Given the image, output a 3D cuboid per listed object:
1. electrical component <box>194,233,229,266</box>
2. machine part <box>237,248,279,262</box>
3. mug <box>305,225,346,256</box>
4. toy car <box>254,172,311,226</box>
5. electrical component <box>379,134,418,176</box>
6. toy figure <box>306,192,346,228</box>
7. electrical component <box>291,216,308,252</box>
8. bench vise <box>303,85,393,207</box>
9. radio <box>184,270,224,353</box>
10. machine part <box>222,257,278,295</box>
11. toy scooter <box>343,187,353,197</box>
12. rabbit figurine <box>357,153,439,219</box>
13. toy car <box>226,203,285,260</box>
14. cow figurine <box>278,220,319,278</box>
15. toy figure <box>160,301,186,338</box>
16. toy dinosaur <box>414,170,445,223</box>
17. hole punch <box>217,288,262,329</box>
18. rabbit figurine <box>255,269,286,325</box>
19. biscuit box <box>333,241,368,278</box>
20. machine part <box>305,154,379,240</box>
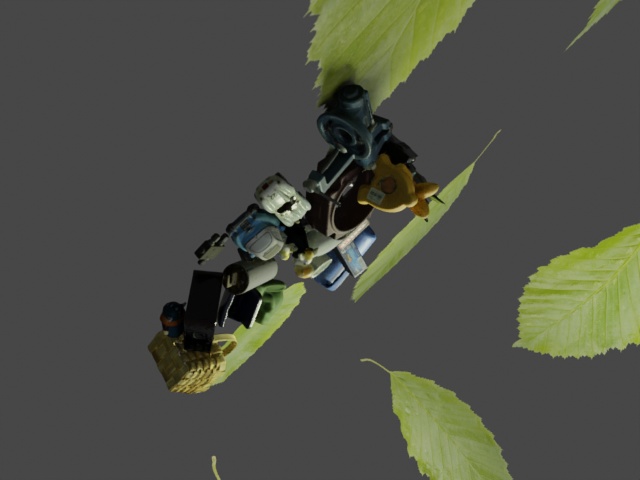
[{"bbox_3d":[-0.236,0.021,1.144,0.094,0.021,0.063,-44,165,17],"label":"electrical component"},{"bbox_3d":[-0.142,0.026,1.318,0.084,0.039,0.139,-2,-174,35],"label":"machine part"},{"bbox_3d":[-0.003,-0.004,1.385,0.109,0.081,0.107,2,144,-39],"label":"mug"},{"bbox_3d":[-0.075,-0.081,1.145,0.073,0.056,0.201,-42,156,4],"label":"toy car"},{"bbox_3d":[0.174,-0.193,1.337,0.058,0.134,0.115,-24,156,-53],"label":"electrical component"},{"bbox_3d":[0.016,-0.055,1.454,0.089,0.082,0.180,-31,165,-45],"label":"toy figure"},{"bbox_3d":[-0.074,-0.016,1.401,0.075,0.048,0.119,-36,166,-18],"label":"electrical component"},{"bbox_3d":[0.047,-0.174,1.053,0.240,0.129,0.223,-55,163,-19],"label":"bench vise"},{"bbox_3d":[-0.276,0.174,1.265,0.073,0.131,0.229,8,150,-9],"label":"radio"},{"bbox_3d":[-0.173,0.082,1.344,0.079,0.079,0.243,-46,173,19],"label":"machine part"},{"bbox_3d":[0.115,-0.114,1.551,0.135,0.075,0.183,-43,161,9],"label":"toy scooter"},{"bbox_3d":[0.185,-0.120,1.226,0.173,0.163,0.121,-12,119,-72],"label":"rabbit figurine"},{"bbox_3d":[-0.129,-0.010,1.171,0.109,0.103,0.161,-42,168,1],"label":"toy car"},{"bbox_3d":[-0.056,0.004,1.265,0.068,0.167,0.098,-19,156,-44],"label":"cow figurine"},{"bbox_3d":[-0.349,0.186,1.275,0.154,0.058,0.064,109,-8,-56],"label":"toy figure"},{"bbox_3d":[0.257,-0.146,1.508,0.105,0.198,0.471,-49,174,17],"label":"toy dinosaur"},{"bbox_3d":[-0.225,0.161,1.402,0.092,0.116,0.142,7,110,-36],"label":"hole punch"},{"bbox_3d":[-0.170,0.154,1.536,0.159,0.121,0.170,-36,152,7],"label":"rabbit figurine"},{"bbox_3d":[0.075,0.023,1.651,0.059,0.063,0.202,-39,125,-11],"label":"biscuit box"},{"bbox_3d":[0.063,-0.114,1.274,0.201,0.087,0.200,-34,146,-33],"label":"machine part"}]
